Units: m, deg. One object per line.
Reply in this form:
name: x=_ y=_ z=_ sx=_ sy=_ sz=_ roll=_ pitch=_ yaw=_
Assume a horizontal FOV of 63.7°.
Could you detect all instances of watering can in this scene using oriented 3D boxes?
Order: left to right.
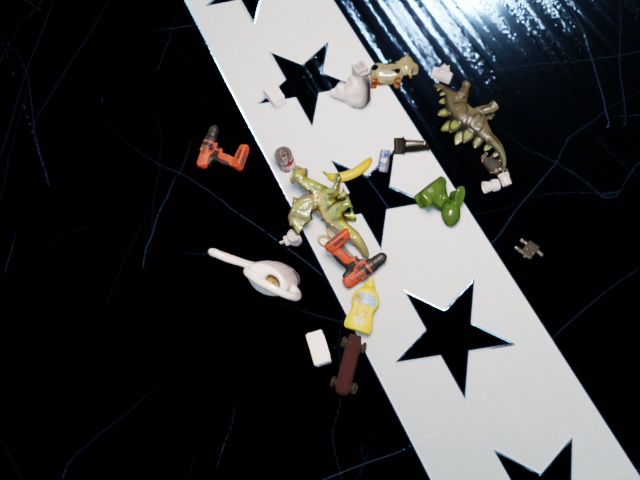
watering can: x=-0.204 y=0.111 z=1.781 sx=0.349 sy=0.103 sz=0.224 roll=29 pitch=7 yaw=14

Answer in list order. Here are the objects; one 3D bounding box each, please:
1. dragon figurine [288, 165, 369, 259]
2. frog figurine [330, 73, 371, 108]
dragon figurine: x=0.006 y=-0.094 z=1.862 sx=0.243 sy=0.413 sz=0.121 roll=-19 pitch=-9 yaw=-4
frog figurine: x=0.118 y=-0.579 z=2.014 sx=0.159 sy=0.125 sz=0.134 roll=-4 pitch=-28 yaw=3
